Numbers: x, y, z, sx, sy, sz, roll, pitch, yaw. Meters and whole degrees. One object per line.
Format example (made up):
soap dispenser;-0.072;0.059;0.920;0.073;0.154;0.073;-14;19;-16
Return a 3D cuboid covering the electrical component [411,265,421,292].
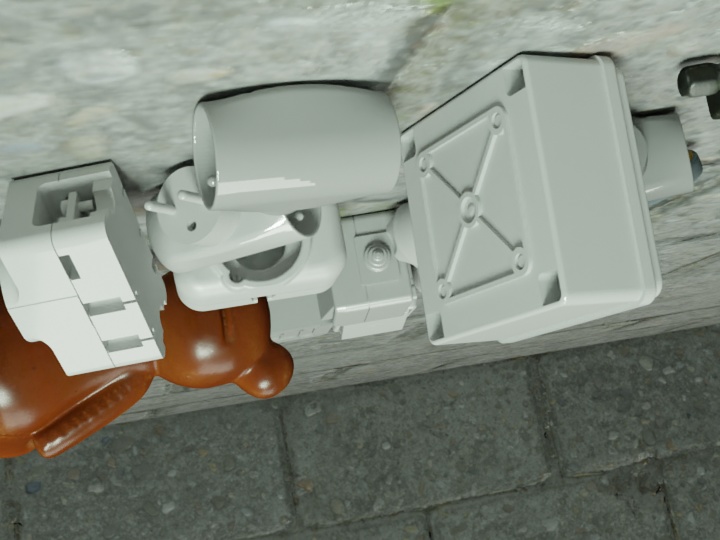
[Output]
electrical component;0.064;-0.004;0.830;0.043;0.043;0.062;-8;169;-12

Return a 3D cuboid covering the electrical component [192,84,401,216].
electrical component;-0.032;-0.046;0.457;0.077;0.043;0.079;-7;171;-19

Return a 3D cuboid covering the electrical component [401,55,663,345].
electrical component;0.072;-0.027;0.484;0.056;0.108;0.109;-2;168;-28

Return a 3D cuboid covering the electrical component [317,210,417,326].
electrical component;0.000;0.000;0.721;0.061;0.061;0.096;-10;171;-4

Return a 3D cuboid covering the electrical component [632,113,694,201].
electrical component;0.133;-0.058;0.566;0.077;0.044;0.079;-12;171;14

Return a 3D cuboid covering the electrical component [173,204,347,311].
electrical component;-0.058;-0.012;0.604;0.095;0.053;0.059;-9;171;-9

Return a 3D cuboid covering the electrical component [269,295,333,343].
electrical component;-0.081;0.025;0.804;0.113;0.057;0.078;-9;171;-9

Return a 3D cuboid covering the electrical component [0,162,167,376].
electrical component;-0.130;0.002;0.500;0.056;0.050;0.089;-11;135;2

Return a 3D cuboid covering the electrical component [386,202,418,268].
electrical component;0.050;-0.028;0.666;0.043;0.043;0.062;-2;166;-43

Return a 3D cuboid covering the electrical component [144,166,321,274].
electrical component;-0.071;-0.029;0.519;0.077;0.043;0.079;-14;170;25

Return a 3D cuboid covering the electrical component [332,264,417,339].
electrical component;0.007;0.016;0.831;0.062;0.061;0.096;-9;171;-6
